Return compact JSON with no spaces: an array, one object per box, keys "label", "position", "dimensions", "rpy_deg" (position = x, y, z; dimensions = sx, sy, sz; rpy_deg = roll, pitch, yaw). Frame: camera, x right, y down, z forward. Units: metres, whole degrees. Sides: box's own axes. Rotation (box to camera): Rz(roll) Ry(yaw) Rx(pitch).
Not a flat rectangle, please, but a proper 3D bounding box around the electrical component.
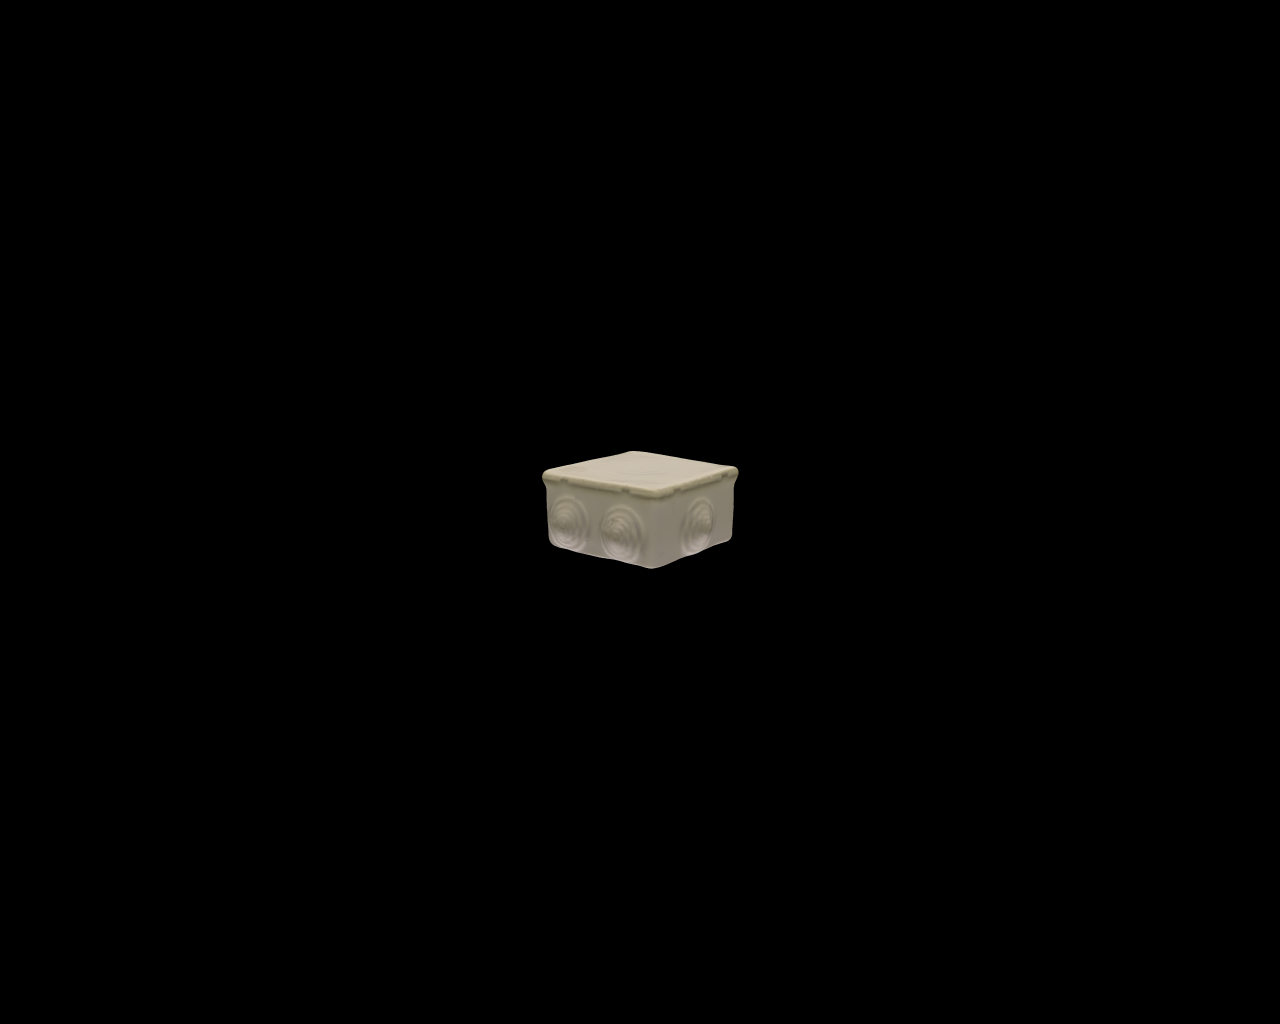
[{"label":"electrical component","position":[0.001,-0.003,0.650],"dimensions":[0.100,0.048,0.100],"rpy_deg":[11,18,37]}]
